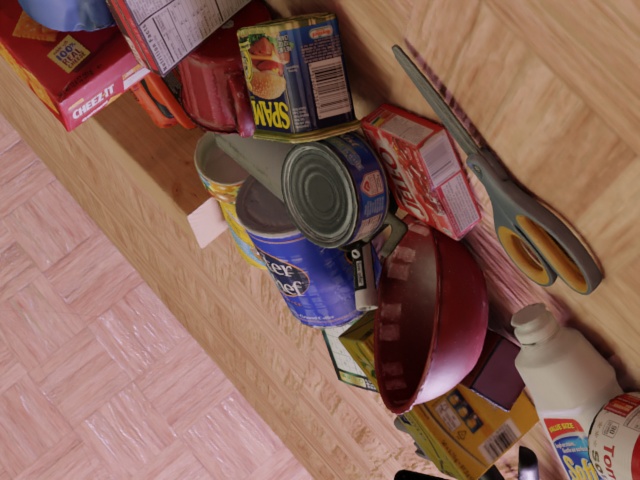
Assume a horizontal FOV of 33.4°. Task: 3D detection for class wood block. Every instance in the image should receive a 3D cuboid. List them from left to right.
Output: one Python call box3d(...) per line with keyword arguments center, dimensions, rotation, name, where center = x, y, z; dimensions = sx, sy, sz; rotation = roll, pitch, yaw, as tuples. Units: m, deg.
box3d(center=(-0.184, -0.102, 1.310), dimensions=(0.206, 0.090, 0.091), rotation=(44, 165, 22), name="wood block")

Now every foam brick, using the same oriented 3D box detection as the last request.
box3d(center=(0.131, 0.099, 0.892), dimensions=(0.051, 0.053, 0.078), rotation=(32, 179, -32), name="foam brick")

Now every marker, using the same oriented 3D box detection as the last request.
box3d(center=(0.035, 0.000, 0.912), dimensions=(0.020, 0.020, 0.121), rotation=(109, 157, -74), name="marker")

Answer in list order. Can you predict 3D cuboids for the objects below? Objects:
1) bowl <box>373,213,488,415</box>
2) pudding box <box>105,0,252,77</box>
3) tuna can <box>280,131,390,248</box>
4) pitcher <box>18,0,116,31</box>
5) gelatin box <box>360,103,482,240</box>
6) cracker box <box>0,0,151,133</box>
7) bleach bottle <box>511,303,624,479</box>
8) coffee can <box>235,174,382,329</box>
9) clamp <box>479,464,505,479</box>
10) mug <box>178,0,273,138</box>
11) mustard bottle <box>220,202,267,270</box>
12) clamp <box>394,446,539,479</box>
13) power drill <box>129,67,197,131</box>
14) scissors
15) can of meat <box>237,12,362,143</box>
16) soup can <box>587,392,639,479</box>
box3d(center=(0.090, 0.059, 0.843), dimensions=(0.162, 0.055, 0.162), rotation=(-174, 90, -78), name="bowl")
box3d(center=(-0.102, -0.189, 0.784), dimensions=(0.039, 0.113, 0.090), rotation=(36, 160, 34), name="pudding box")
box3d(center=(0.010, -0.038, 0.792), dimensions=(0.086, 0.033, 0.086), rotation=(24, 123, 41), name="tuna can")
box3d(center=(-0.214, -0.300, 0.851), dimensions=(0.149, 0.145, 0.243), rotation=(23, 154, 16), name="pitcher")
box3d(center=(0.072, -0.049, 0.772), dimensions=(0.073, 0.030, 0.089), rotation=(34, 158, 51), name="gelatin box")
box3d(center=(-0.240, -0.233, 0.997), dimensions=(0.214, 0.164, 0.072), rotation=(48, 164, 10), name="cracker box")
box3d(center=(0.211, 0.153, 0.801), dimensions=(0.251, 0.068, 0.103), rotation=(57, 164, -15), name="bleach bottle")
box3d(center=(-0.007, 0.001, 0.996), dimensions=(0.103, 0.102, 0.140), rotation=(37, 161, 43), name="coffee can")
box3d(center=(0.149, 0.215, 1.192), dimensions=(0.120, 0.039, 0.171), rotation=(14, 135, 60), name="clamp")
box3d(center=(-0.072, -0.136, 0.857), dimensions=(0.081, 0.093, 0.117), rotation=(84, 174, -58), name="mug")
box3d(center=(-0.073, -0.015, 1.248), dimensions=(0.096, 0.058, 0.191), rotation=(40, 163, 21), name="mustard bottle")
box3d(center=(0.199, 0.260, 1.050), dimensions=(0.209, 0.036, 0.165), rotation=(31, 143, -25), name="clamp")
box3d(center=(-0.185, -0.194, 1.152), dimensions=(0.184, 0.057, 0.188), rotation=(53, 169, -26), name="power drill")
box3d(center=(0.110, -0.039, 0.715), dimensions=(0.202, 0.016, 0.096), rotation=(48, 166, 9), name="scissors")
box3d(center=(-0.018, -0.119, 0.775), dimensions=(0.102, 0.057, 0.084), rotation=(19, 122, 64), name="can of meat")
box3d(center=(0.231, 0.142, 0.695), dimensions=(0.068, 0.068, 0.102), rotation=(55, 166, -17), name="soup can")
